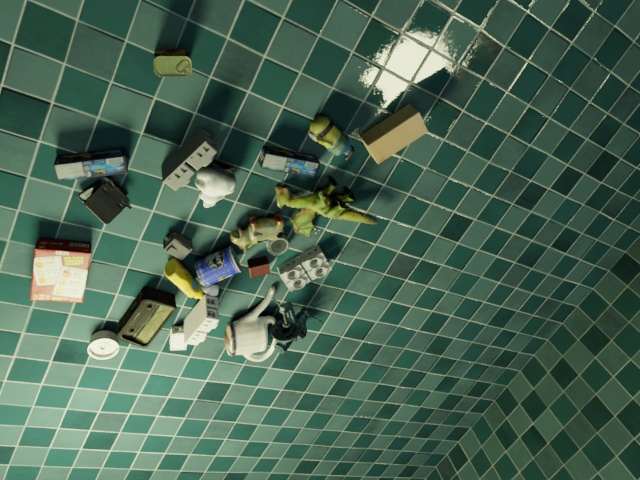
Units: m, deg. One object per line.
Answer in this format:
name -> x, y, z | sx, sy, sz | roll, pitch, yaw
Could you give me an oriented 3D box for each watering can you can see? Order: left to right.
watering can -> -0.276, 0.350, 2.085 | 0.225, 0.105, 0.342 | -6, 113, -20

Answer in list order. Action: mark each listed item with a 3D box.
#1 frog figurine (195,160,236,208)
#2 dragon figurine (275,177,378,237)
frog figurine -> -0.348, -0.173, 1.684 | 0.137, 0.124, 0.158 | 10, 109, -48
dragon figurine -> 0.006, -0.096, 1.900 | 0.240, 0.125, 0.405 | -35, 128, 28
